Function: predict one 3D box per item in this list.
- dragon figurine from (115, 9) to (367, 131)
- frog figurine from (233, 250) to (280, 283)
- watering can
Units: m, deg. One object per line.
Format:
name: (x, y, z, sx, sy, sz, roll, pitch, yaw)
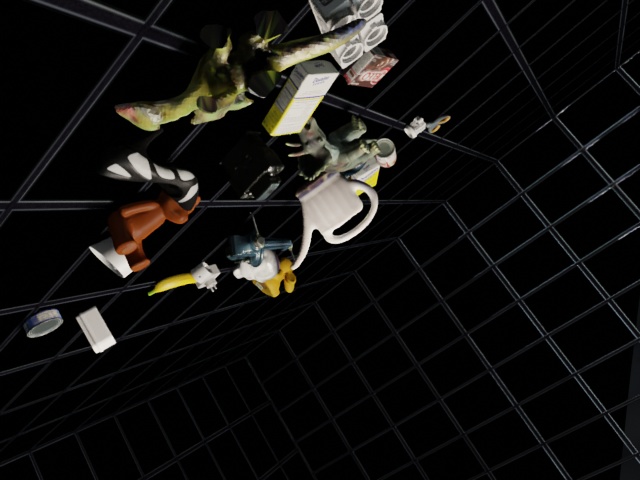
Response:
dragon figurine: (-0.132, -0.268, 0.867, 0.414, 0.122, 0.242, -23, -174, -24)
frog figurine: (-0.229, 0.090, 1.833, 0.160, 0.125, 0.134, -18, 128, -21)
watering can: (0.005, -0.079, 1.565, 0.347, 0.224, 0.104, -35, -177, 4)
